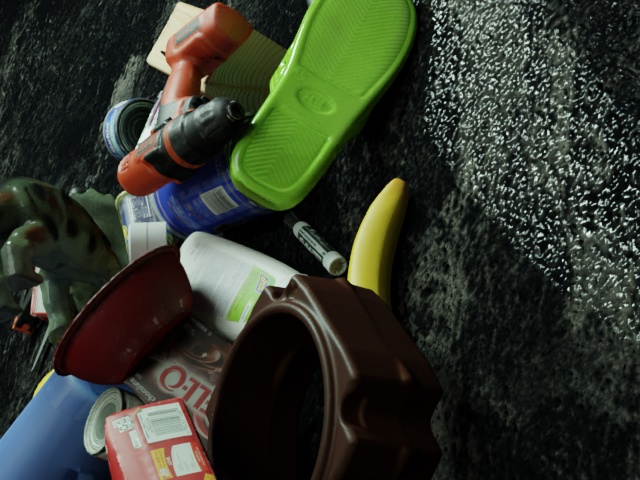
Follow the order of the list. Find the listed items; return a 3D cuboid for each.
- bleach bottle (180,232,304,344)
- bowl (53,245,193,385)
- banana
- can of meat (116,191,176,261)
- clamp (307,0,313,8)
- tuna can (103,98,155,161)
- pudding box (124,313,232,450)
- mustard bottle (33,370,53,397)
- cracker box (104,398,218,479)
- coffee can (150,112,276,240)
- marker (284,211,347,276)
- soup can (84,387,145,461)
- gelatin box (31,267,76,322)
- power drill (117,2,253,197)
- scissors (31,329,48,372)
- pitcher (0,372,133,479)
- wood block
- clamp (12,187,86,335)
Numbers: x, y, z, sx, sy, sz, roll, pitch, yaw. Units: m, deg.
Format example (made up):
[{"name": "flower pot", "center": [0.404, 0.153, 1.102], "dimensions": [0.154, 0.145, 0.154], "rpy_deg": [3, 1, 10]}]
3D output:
[{"name": "bleach bottle", "center": [-0.064, 0.064, 1.006], "dimensions": [0.251, 0.068, 0.102], "rpy_deg": [22, 86, 55]}, {"name": "bowl", "center": [-0.169, 0.082, 0.989], "dimensions": [0.162, 0.055, 0.162], "rpy_deg": [-46, -12, -13]}, {"name": "banana", "center": [0.053, 0.036, 0.890], "dimensions": [0.070, 0.037, 0.198], "rpy_deg": [-21, 48, 21]}, {"name": "can of meat", "center": [-0.189, 0.005, 1.195], "dimensions": [0.057, 0.102, 0.084], "rpy_deg": [-13, 43, -8]}, {"name": "clamp", "center": [0.013, -0.213, 1.128], "dimensions": [0.120, 0.039, 0.171], "rpy_deg": [-2, 65, 54]}, {"name": "tuna can", "center": [-0.234, -0.140, 1.376], "dimensions": [0.034, 0.086, 0.086], "rpy_deg": [-3, 64, 52]}, {"name": "pudding box", "center": [-0.105, 0.134, 0.960], "dimensions": [0.114, 0.039, 0.090], "rpy_deg": [35, 71, 28]}, {"name": "mustard bottle", "center": [-0.252, 0.161, 1.198], "dimensions": [0.192, 0.058, 0.096], "rpy_deg": [-36, 42, 34]}, {"name": "cracker box", "center": [-0.109, 0.255, 0.809], "dimensions": [0.164, 0.072, 0.214], "rpy_deg": [-130, 34, -56]}, {"name": "coffee can", "center": [-0.097, -0.064, 1.110], "dimensions": [0.141, 0.102, 0.102], "rpy_deg": [-19, 51, 47]}, {"name": "marker", "center": [-0.007, 0.001, 1.011], "dimensions": [0.020, 0.020, 0.121], "rpy_deg": [-57, 32, 7]}, {"name": "soup can", "center": [-0.163, 0.187, 1.011], "dimensions": [0.069, 0.102, 0.068], "rpy_deg": [-35, 41, 37]}, {"name": "gelatin box", "center": [-0.338, 0.061, 1.364], "dimensions": [0.030, 0.073, 0.089], "rpy_deg": [0, 76, 11]}, {"name": "power drill", "center": [-0.123, -0.146, 1.064], "dimensions": [0.185, 0.057, 0.187], "rpy_deg": [-24, 42, 43]}, {"name": "scissors", "center": [-0.333, 0.075, 1.417], "dimensions": [0.096, 0.016, 0.201], "rpy_deg": [-21, 50, 47]}, {"name": "pitcher", "center": [-0.273, 0.242, 1.096], "dimensions": [0.243, 0.149, 0.145], "rpy_deg": [-54, -10, 13]}, {"name": "wood block", "center": [-0.118, -0.211, 1.263], "dimensions": [0.090, 0.090, 0.206], "rpy_deg": [-60, 32, 3]}, {"name": "clamp", "center": [-0.379, 0.026, 1.487], "dimensions": [0.165, 0.036, 0.210], "rpy_deg": [-29, 44, 58]}]
